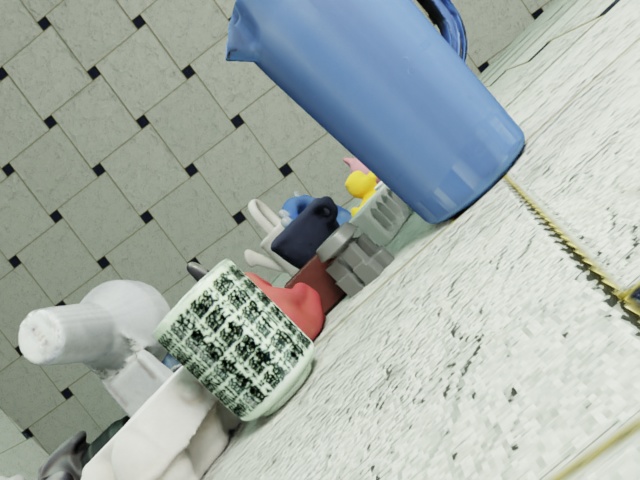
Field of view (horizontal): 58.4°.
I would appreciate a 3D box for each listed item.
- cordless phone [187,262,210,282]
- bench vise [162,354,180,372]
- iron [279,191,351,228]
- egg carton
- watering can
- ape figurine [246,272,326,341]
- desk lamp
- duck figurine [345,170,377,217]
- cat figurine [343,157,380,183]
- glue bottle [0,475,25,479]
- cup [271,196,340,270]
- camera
[{"bbox_3d":[-0.182,0.103,1.142,0.094,0.185,0.147,-45,3,-6],"label":"cordless phone"},{"bbox_3d":[-0.307,0.207,1.084,0.121,0.220,0.208,-44,3,24],"label":"bench vise"},{"bbox_3d":[-0.019,-0.022,1.022,0.118,0.141,0.258,-44,2,15],"label":"iron"},{"bbox_3d":[-0.119,0.159,0.460,0.107,0.069,0.150,-44,3,25],"label":"egg carton"},{"bbox_3d":[-0.083,-0.004,1.191,0.173,0.194,0.101,-45,3,-6],"label":"watering can"},{"bbox_3d":[-0.045,0.065,0.535,0.078,0.092,0.076,-44,3,18],"label":"ape figurine"},{"bbox_3d":[-0.217,0.145,0.640,0.118,0.213,0.203,-45,2,6],"label":"desk lamp"},{"bbox_3d":[0.078,-0.076,0.970,0.105,0.086,0.077,-47,3,-35],"label":"duck figurine"},{"bbox_3d":[0.092,-0.119,1.090,0.067,0.118,0.128,-45,2,-7],"label":"cat figurine"},{"bbox_3d":[-0.376,0.329,0.705,0.037,0.173,0.078,-44,3,22],"label":"glue bottle"},{"bbox_3d":[0.007,0.003,0.709,0.092,0.095,0.117,-47,3,-42],"label":"cup"},{"bbox_3d":[-0.276,0.281,0.698,0.137,0.101,0.143,-45,2,3],"label":"camera"}]
